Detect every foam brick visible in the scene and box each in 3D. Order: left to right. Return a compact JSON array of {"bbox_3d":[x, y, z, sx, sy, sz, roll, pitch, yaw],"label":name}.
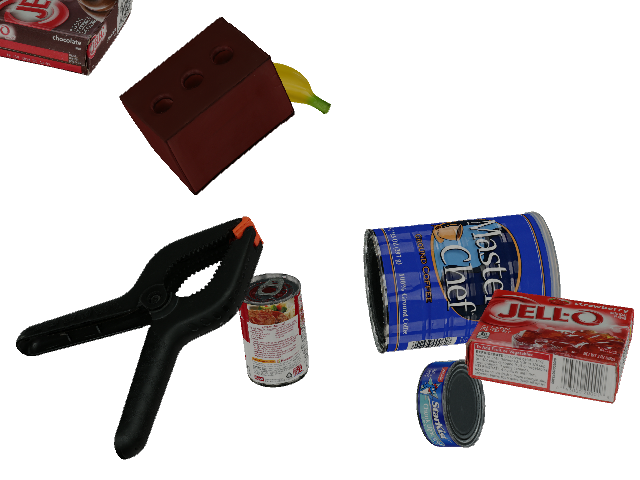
[{"bbox_3d":[-0.064,-0.077,0.612,0.053,0.078,0.051,43,-11,33],"label":"foam brick"}]

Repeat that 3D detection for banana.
[{"bbox_3d":[-0.067,-0.143,1.046,0.070,0.037,0.197,42,36,22],"label":"banana"}]

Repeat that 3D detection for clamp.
[{"bbox_3d":[-0.134,0.055,0.847,0.165,0.209,0.036,27,-25,35],"label":"clamp"}]

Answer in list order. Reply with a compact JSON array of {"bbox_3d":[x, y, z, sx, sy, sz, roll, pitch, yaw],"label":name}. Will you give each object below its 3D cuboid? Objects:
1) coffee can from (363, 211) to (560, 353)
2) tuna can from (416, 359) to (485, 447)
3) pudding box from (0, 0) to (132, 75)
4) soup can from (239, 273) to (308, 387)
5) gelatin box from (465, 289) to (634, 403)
[{"bbox_3d":[0.112,0.034,0.871,0.140,0.103,0.103,-6,0,-4],"label":"coffee can"},{"bbox_3d":[0.129,0.161,1.052,0.034,0.086,0.086,-7,-4,34],"label":"tuna can"},{"bbox_3d":[-0.202,-0.176,0.822,0.090,0.039,0.113,13,36,2],"label":"pudding box"},{"bbox_3d":[-0.049,0.094,1.125,0.068,0.102,0.068,-5,24,2],"label":"soup can"},{"bbox_3d":[0.140,0.061,0.648,0.089,0.030,0.073,8,25,20],"label":"gelatin box"}]
